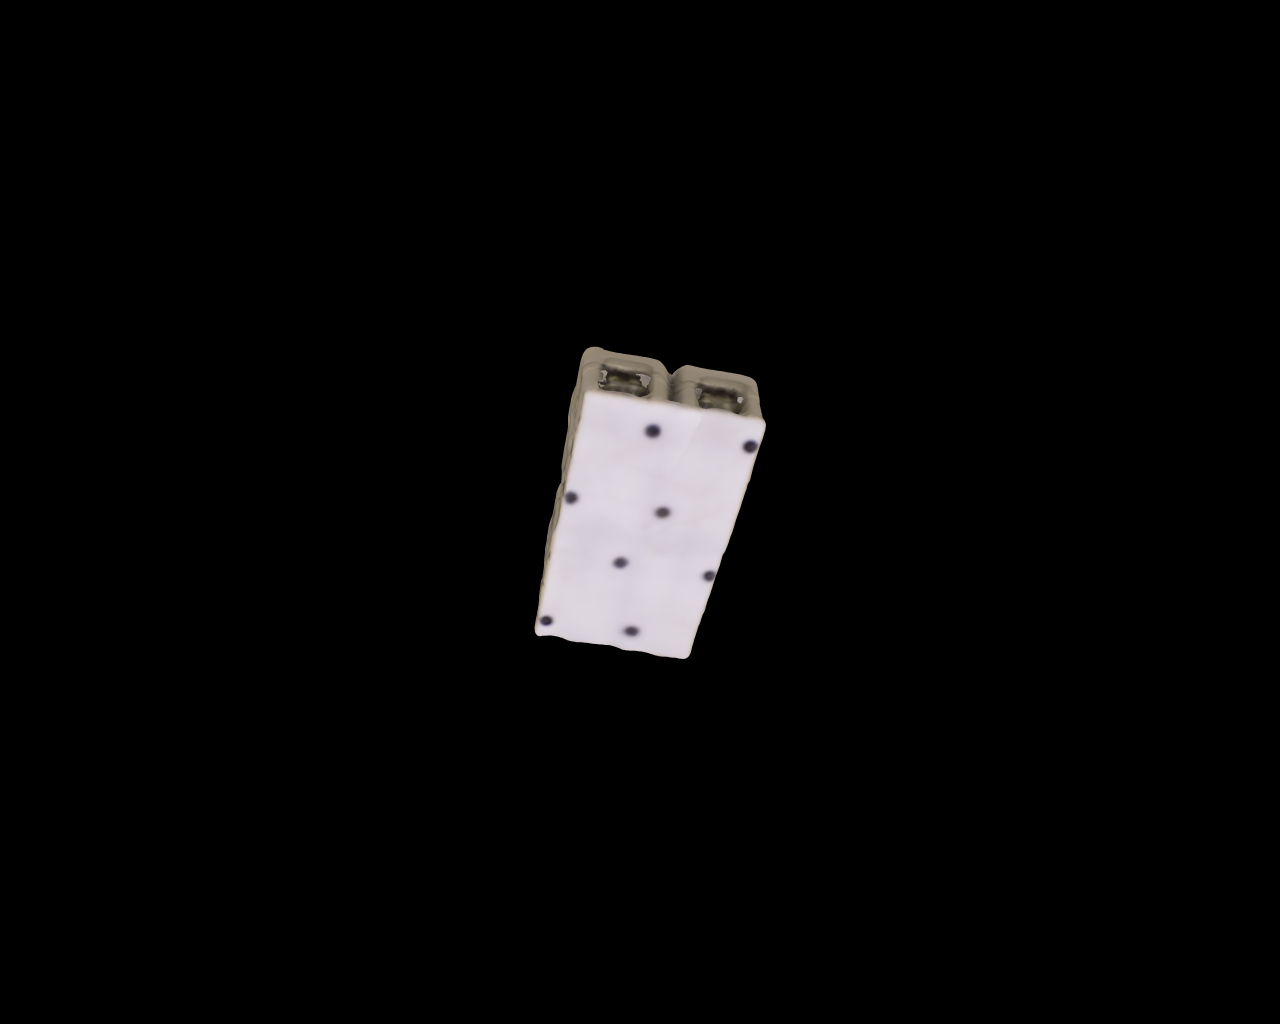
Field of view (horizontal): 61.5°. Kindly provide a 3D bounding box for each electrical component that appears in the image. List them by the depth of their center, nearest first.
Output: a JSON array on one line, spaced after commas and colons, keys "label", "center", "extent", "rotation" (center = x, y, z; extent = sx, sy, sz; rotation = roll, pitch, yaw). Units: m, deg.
[{"label": "electrical component", "center": [0.001, -0.003, 0.650], "extent": [0.105, 0.186, 0.060], "rotation": [9, 36, -7]}]
